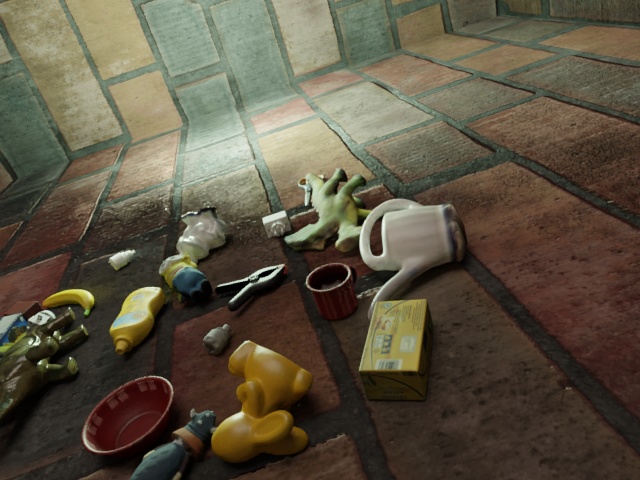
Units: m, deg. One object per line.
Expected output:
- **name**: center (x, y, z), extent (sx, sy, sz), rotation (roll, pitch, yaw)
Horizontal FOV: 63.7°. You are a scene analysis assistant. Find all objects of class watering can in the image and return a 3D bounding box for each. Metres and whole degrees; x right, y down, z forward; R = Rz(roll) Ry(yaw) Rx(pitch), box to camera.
- **watering can**: center (0.193, 0.025, 1.069), extent (0.224, 0.102, 0.356), rotation (-9, 40, 13)

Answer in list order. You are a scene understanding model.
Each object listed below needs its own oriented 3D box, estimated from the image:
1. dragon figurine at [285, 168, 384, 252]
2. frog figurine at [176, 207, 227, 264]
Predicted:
- **dragon figurine**: center (0.004, -0.067, 1.341), extent (0.245, 0.120, 0.413), rotation (-38, 32, -20)
- **frog figurine**: center (-0.327, 0.004, 1.422), extent (0.137, 0.120, 0.162), rotation (-4, 65, 8)
